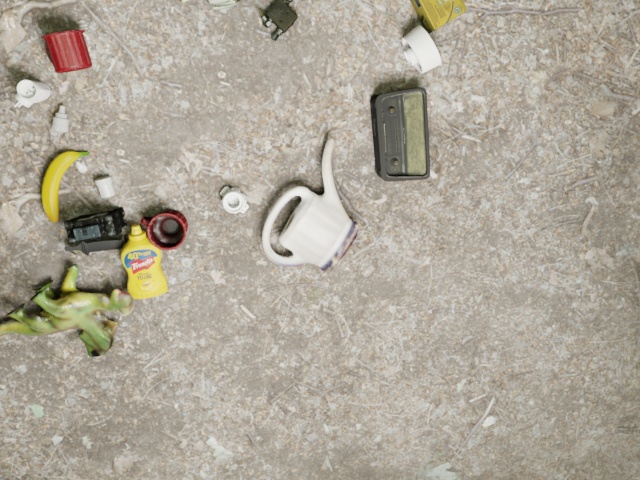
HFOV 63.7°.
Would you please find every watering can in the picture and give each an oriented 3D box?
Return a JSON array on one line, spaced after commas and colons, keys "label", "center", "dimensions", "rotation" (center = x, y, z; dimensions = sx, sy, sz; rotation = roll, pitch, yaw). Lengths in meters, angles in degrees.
[{"label": "watering can", "center": [0.004, -0.066, 1.307], "dimensions": [0.223, 0.105, 0.346], "rotation": [33, 96, -13]}]

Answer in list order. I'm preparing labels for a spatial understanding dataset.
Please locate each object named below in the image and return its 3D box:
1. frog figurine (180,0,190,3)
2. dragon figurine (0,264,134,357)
[{"label": "frog figurine", "center": [-0.346, -0.618, 1.160], "dimensions": [0.159, 0.120, 0.140], "rotation": [26, 65, -2]}, {"label": "dragon figurine", "center": [-0.636, 0.217, 1.301], "dimensions": [0.407, 0.124, 0.240], "rotation": [-34, 110, 16]}]
